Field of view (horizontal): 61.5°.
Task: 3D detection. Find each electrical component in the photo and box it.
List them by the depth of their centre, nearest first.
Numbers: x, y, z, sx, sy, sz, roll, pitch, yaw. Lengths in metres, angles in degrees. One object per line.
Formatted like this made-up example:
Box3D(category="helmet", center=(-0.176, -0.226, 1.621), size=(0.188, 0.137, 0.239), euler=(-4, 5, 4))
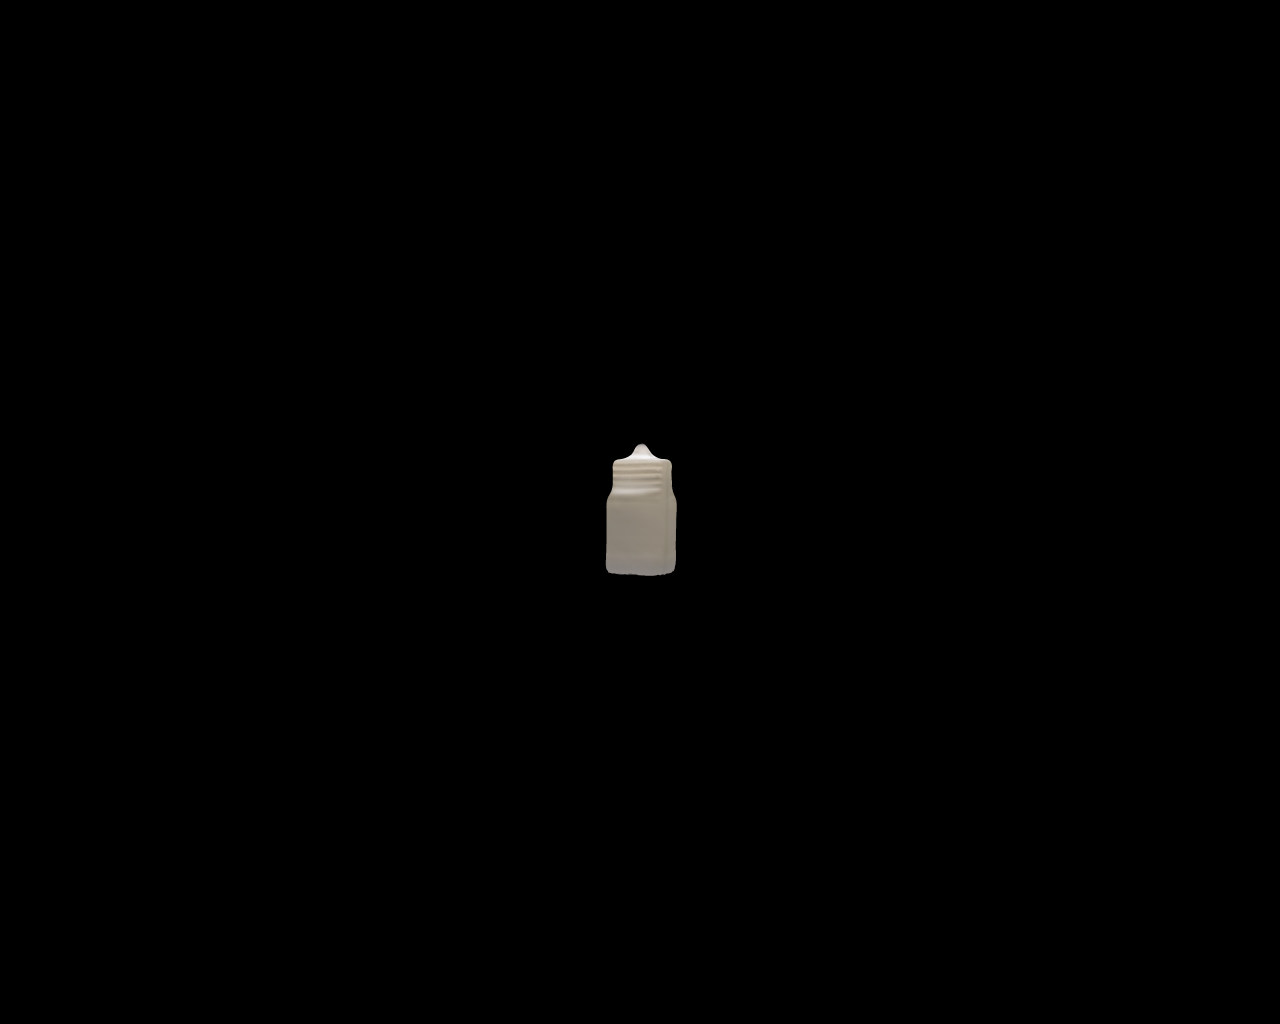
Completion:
Box3D(category="electrical component", center=(0.001, -0.003, 0.650), size=(0.043, 0.081, 0.043), euler=(0, 2, 0))
